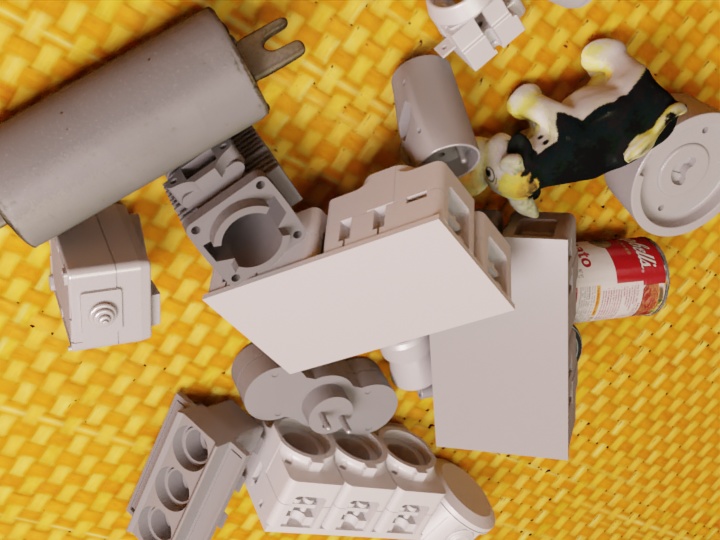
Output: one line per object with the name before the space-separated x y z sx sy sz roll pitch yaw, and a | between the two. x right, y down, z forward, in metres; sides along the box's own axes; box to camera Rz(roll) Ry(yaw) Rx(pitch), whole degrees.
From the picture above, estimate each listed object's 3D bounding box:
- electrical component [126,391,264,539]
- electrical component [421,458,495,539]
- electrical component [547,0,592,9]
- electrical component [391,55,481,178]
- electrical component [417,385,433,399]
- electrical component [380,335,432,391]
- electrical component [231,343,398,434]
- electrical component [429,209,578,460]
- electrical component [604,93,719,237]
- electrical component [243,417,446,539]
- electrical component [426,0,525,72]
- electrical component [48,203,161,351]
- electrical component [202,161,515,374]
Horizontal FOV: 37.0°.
electrical component | -0.128 0.164 0.845 0.063 0.079 0.121 -12 133 -55
electrical component | 0.079 0.215 0.975 0.080 0.080 0.051 29 113 -37
electrical component | 0.132 -0.205 0.727 0.055 0.045 0.045 12 116 -32
electrical component | 0.049 -0.094 0.747 0.043 0.077 0.079 -8 151 -13
electrical component | 0.079 0.100 0.923 0.061 0.035 0.035 -8 126 -17
electrical component | 0.040 0.064 0.871 0.045 0.045 0.055 -26 130 -7
electrical component | -0.029 0.103 0.847 0.138 0.073 0.052 14 115 -33
electrical component | 0.113 0.048 0.837 0.105 0.060 0.186 3 116 18
electrical component | 0.245 -0.088 0.853 0.108 0.060 0.108 -13 127 -17
electrical component | -0.015 0.165 0.887 0.150 0.089 0.061 12 117 -32
electrical component | 0.074 -0.173 0.722 0.066 0.048 0.055 -40 138 5
electrical component | -0.165 0.006 0.698 0.061 0.096 0.061 -8 125 -22
electrical component | 0.000 0.000 0.749 0.186 0.060 0.105 -18 136 27
